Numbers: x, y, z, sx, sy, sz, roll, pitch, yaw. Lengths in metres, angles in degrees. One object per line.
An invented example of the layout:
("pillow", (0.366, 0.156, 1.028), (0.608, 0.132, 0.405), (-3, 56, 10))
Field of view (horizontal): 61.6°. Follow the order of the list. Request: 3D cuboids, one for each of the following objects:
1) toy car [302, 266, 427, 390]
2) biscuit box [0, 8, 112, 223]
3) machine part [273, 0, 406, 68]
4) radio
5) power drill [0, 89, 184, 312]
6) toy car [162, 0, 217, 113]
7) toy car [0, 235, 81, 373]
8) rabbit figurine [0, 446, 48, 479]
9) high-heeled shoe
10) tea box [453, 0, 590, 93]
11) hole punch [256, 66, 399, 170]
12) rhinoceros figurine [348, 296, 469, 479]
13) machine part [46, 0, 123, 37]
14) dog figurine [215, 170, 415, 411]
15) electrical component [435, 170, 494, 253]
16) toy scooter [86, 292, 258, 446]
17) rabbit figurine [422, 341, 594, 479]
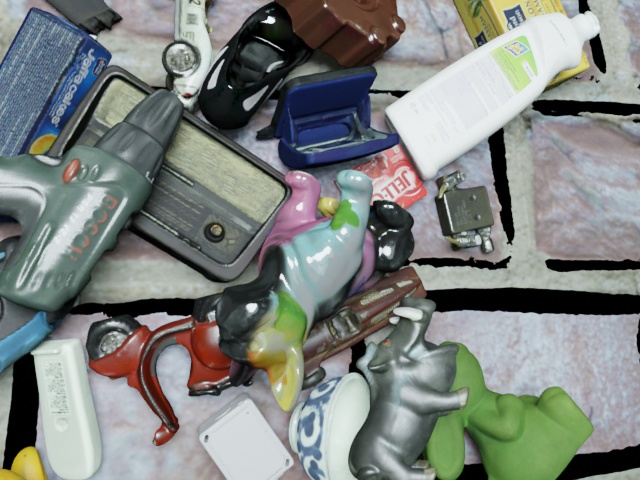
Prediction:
("toy car", (0.033, 0.089, 0.601), (0.202, 0.053, 0.089), (-25, 87, -14))
("biscuit box", (-0.284, -0.116, 0.521), (0.063, 0.059, 0.202), (29, 91, 0))
("machine part", (0.021, -0.280, 0.597), (0.179, 0.056, 0.179), (21, 58, -37))
("radio", (-0.153, -0.059, 0.562), (0.229, 0.073, 0.131), (33, 76, -6))
("power drill", (-0.251, -0.069, 0.459), (0.207, 0.086, 0.232), (26, 76, -26))
("toy car", (-0.140, -0.237, 0.587), (0.056, 0.073, 0.201), (1, 83, -13))
("toy car", (-0.312, 0.071, 0.493), (0.109, 0.103, 0.162), (52, 50, -4))
("rabbit figurine", (-0.267, 0.271, 0.466), (0.122, 0.173, 0.163), (-41, 49, -16))
("high-heeled shoe", (-0.049, -0.217, 0.570), (0.086, 0.145, 0.248), (31, 79, -9))
("tea box", (0.255, -0.268, 0.688), (0.098, 0.068, 0.169), (-26, 91, -15))
("hole punch", (0.013, -0.117, 0.586), (0.142, 0.116, 0.092), (-18, 81, -17))
("rhinoceros figurine", (0.087, 0.153, 0.545), (0.112, 0.073, 0.190), (17, 77, 11))
("machine part", (-0.282, -0.277, 0.579), (0.139, 0.039, 0.084), (41, 68, -4))
("dog figurine", (-0.006, 0.050, 0.519), (0.191, 0.109, 0.219), (33, 75, -48))
("electrical component", (0.175, -0.033, 0.652), (0.078, 0.045, 0.102), (-5, 84, -13))
("toy scooter", (-0.133, 0.128, 0.545), (0.184, 0.075, 0.135), (-14, 86, -11))
("rabbit figurine", (0.180, 0.199, 0.608), (0.170, 0.121, 0.159), (43, 82, 14))
